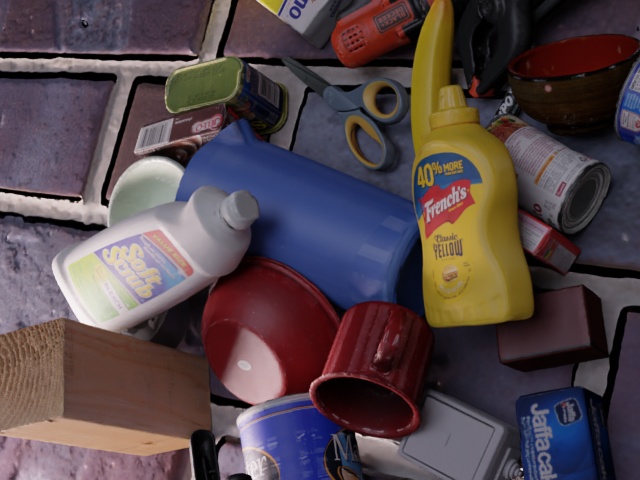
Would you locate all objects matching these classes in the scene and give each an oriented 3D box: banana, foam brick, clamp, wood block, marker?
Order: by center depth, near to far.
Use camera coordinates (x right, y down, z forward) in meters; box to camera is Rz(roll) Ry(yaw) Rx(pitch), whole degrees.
[{"bbox_3d":[0.189,0.074,0.872,0.078,0.052,0.051,-15,68,27],"label":"foam brick"},{"bbox_3d":[0.156,-0.216,0.956,0.120,0.039,0.172,47,128,44],"label":"clamp"},{"bbox_3d":[-0.095,0.281,0.965,0.165,0.036,0.210,-147,59,-70],"label":"clamp"},{"bbox_3d":[0.166,-0.111,0.965,0.020,0.020,0.121,32,93,35],"label":"marker"},{"bbox_3d":[0.110,-0.121,0.980,0.070,0.037,0.198,-27,63,57],"label":"banana"},{"bbox_3d":[-0.200,0.143,1.002,0.091,0.205,0.090,-17,66,27],"label":"wood block"}]

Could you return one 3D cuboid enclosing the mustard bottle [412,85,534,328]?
[{"bbox_3d":[0.116,-0.028,0.851,0.096,0.058,0.191,-11,84,55],"label":"mustard bottle"}]

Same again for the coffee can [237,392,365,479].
[{"bbox_3d":[-0.011,0.214,0.922,0.103,0.102,0.140,-23,64,24],"label":"coffee can"}]

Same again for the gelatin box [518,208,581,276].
[{"bbox_3d":[0.166,-0.009,0.900,0.089,0.073,0.030,34,94,35],"label":"gelatin box"}]

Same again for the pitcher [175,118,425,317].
[{"bbox_3d":[-0.006,0.001,0.985,0.243,0.149,0.145,22,72,32],"label":"pitcher"}]

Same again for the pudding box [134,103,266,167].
[{"bbox_3d":[-0.118,-0.093,1.096,0.114,0.090,0.039,-8,59,31],"label":"pudding box"}]

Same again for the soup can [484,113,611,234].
[{"bbox_3d":[0.186,-0.057,0.907,0.102,0.068,0.068,35,94,35],"label":"soup can"}]

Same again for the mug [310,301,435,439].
[{"bbox_3d":[0.049,0.097,0.870,0.093,0.117,0.081,18,53,5],"label":"mug"}]

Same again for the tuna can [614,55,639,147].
[{"bbox_3d":[0.274,-0.114,0.858,0.034,0.086,0.086,29,91,34],"label":"tuna can"}]

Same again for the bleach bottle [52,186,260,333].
[{"bbox_3d":[-0.145,0.008,0.973,0.251,0.067,0.102,-29,89,43],"label":"bleach bottle"}]

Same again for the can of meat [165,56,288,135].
[{"bbox_3d":[-0.097,-0.146,1.104,0.102,0.083,0.057,-8,70,30],"label":"can of meat"}]

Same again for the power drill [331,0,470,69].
[{"bbox_3d":[0.067,-0.282,1.026,0.184,0.057,0.188,-27,84,13],"label":"power drill"}]

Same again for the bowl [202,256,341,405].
[{"bbox_3d":[-0.052,0.097,0.959,0.162,0.055,0.162,21,129,27],"label":"bowl"}]

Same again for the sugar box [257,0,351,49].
[{"bbox_3d":[-0.034,-0.287,1.134,0.093,0.048,0.176,-53,54,7],"label":"sugar box"}]

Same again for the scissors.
[{"bbox_3d":[0.027,-0.153,1.057,0.096,0.016,0.202,-56,51,33],"label":"scissors"}]
